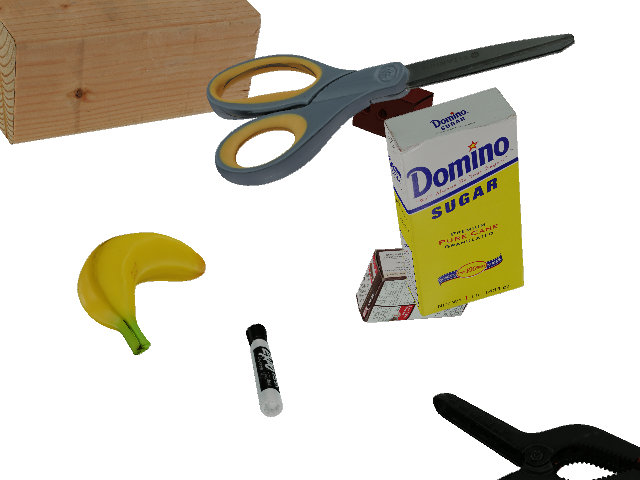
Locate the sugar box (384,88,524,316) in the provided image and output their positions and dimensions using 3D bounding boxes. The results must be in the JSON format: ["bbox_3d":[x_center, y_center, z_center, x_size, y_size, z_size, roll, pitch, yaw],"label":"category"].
[{"bbox_3d":[0.108,-0.026,0.835,0.093,0.176,0.048,-17,43,-5],"label":"sugar box"}]

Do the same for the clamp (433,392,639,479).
[{"bbox_3d":[0.175,0.199,0.889,0.210,0.036,0.164,3,39,23],"label":"clamp"}]

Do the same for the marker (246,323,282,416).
[{"bbox_3d":[-0.050,0.109,0.928,0.020,0.020,0.121,0,28,-11],"label":"marker"}]

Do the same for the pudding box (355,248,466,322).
[{"bbox_3d":[0.101,0.044,1.078,0.113,0.039,0.090,-4,-33,-15],"label":"pudding box"}]

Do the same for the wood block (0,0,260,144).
[{"bbox_3d":[-0.162,-0.151,0.855,0.205,0.091,0.090,-14,44,-33],"label":"wood block"}]

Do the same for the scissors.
[{"bbox_3d":[0.026,-0.069,0.562,0.202,0.096,0.016,2,-34,23],"label":"scissors"}]

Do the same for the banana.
[{"bbox_3d":[-0.129,0.026,0.754,0.037,0.069,0.197,-36,8,14],"label":"banana"}]

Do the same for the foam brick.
[{"bbox_3d":[0.083,-0.152,1.236,0.078,0.053,0.051,23,33,26],"label":"foam brick"}]
